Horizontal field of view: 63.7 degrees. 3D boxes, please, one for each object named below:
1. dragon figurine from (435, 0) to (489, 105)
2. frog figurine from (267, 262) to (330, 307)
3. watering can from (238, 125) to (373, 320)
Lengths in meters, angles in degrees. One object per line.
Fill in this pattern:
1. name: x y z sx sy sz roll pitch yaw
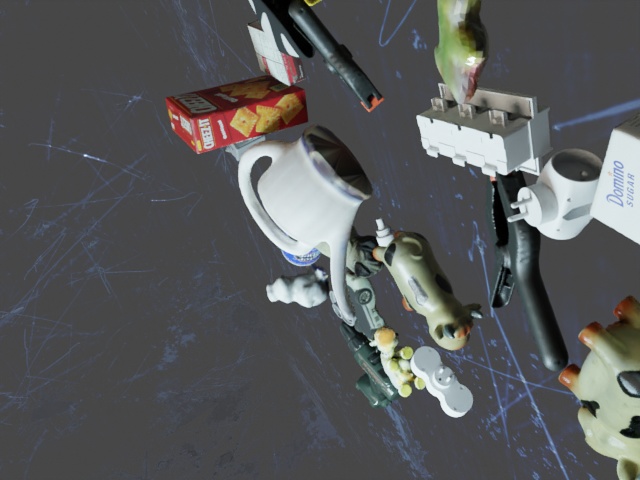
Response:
1. dragon figurine: 0.059 -0.311 0.424 0.241 0.122 0.411 135 113 -81
2. frog figurine: -0.059 0.139 1.412 0.139 0.161 0.120 40 155 48
3. watering can: 0.003 -0.044 0.880 0.348 0.105 0.221 50 122 4
